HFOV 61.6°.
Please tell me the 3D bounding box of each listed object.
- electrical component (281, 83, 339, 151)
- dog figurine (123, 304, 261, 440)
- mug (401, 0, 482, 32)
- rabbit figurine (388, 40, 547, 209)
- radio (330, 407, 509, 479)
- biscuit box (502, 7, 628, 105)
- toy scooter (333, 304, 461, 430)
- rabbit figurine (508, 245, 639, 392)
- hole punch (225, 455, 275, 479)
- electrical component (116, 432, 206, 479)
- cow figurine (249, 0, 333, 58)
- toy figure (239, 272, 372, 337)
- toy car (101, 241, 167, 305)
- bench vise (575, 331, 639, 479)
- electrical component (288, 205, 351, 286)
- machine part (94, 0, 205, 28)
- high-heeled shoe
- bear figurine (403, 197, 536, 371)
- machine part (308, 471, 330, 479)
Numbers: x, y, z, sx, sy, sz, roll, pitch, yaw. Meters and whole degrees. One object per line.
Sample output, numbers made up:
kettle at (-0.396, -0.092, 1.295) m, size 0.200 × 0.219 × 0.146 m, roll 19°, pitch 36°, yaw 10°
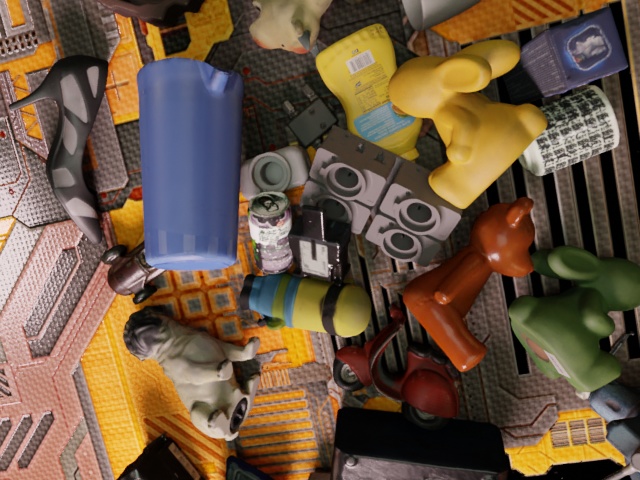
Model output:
electrical component at (-0.007, -0.158, 0.719) m, size 0.063 × 0.021 × 0.094 m, roll -36°, pitch 92°, yaw 12°
dog figurine at (-0.196, 0.193, 0.779) m, size 0.191 × 0.121 × 0.172 m, roll 12°, pitch 98°, yaw 21°
mug at (0.157, -0.308, 0.632) m, size 0.107 × 0.109 × 0.080 m, roll -21°, pitch 90°, yaw -2°
rabbit figurine at (0.152, -0.144, 0.603) m, size 0.173 × 0.122 × 0.162 m, roll 45°, pitch 147°, yaw 11°
radio at (0.129, 0.293, 0.719) m, size 0.230 × 0.131 × 0.073 m, roll 3°, pitch 98°, yaw 8°
biscuit box at (0.253, -0.189, 0.583) m, size 0.059 × 0.203 × 0.062 m, roll -20°, pitch 97°, yaw 9°
toy scooter at (0.116, 0.166, 0.731) m, size 0.184 × 0.075 × 0.135 m, roll 23°, pitch 98°, yaw 8°
rabbit figurine at (0.329, 0.078, 0.680) m, size 0.170 × 0.121 × 0.159 m, roll -38°, pitch 85°, yaw -6°
hole punch at (-0.106, 0.392, 0.787) m, size 0.142 × 0.092 × 0.115 m, roll 16°, pitch 141°, yaw 27°
electrical component at (-0.236, 0.365, 0.785) m, size 0.058 × 0.134 × 0.115 m, roll -40°, pitch 90°, yaw 12°
cow figurine at (-0.011, -0.316, 0.665) m, size 0.195 × 0.085 × 0.127 m, roll -44°, pitch 85°, yaw 12°
toy figure at (-0.021, 0.088, 0.727) m, size 0.180 × 0.089 × 0.082 m, roll 11°, pitch 99°, yaw 8°
toy car at (-0.223, 0.014, 0.766) m, size 0.202 × 0.053 × 0.089 m, roll -33°, pitch 90°, yaw 13°
bench vise at (0.378, 0.223, 0.612) m, size 0.128 × 0.240 × 0.224 m, roll -54°, pitch 47°, yaw 20°
electrical component at (-0.001, -0.002, 0.683) m, size 0.075 × 0.048 × 0.119 m, roll 8°, pitch 129°, yaw 20°
machine part at (-0.222, -0.369, 0.699) m, size 0.179 × 0.056 × 0.179 m, roll 1°, pitch 99°, yaw 7°
high-heeled shoe at (-0.323, -0.127, 0.764) m, size 0.145 × 0.086 × 0.248 m, roll -28°, pitch 115°, yaw -18°
bear figurine at (0.203, 0.047, 0.661) m, size 0.196 × 0.120 × 0.132 m, roll -38°, pitch 83°, yaw 1°
machine part at (0.067, 0.374, 0.770) m, size 0.243 × 0.079 × 0.079 m, roll -1°, pitch 99°, yaw 10°
